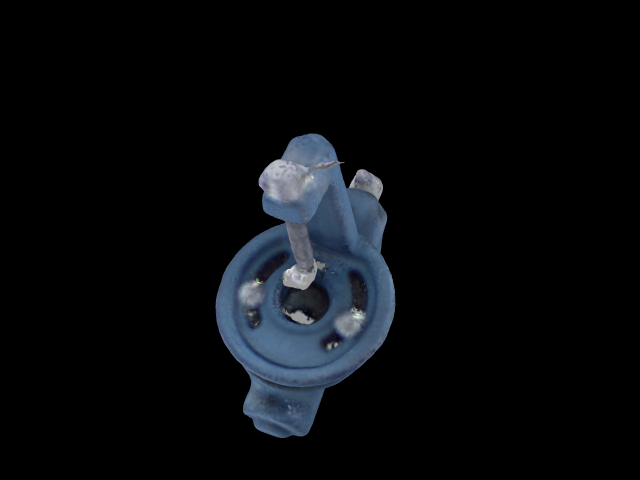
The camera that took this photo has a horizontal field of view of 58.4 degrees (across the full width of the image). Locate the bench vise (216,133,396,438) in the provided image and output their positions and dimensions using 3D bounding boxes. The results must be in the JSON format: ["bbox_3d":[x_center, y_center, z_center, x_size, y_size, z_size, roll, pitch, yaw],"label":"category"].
[{"bbox_3d":[-0.008,0.001,0.401,0.121,0.220,0.207,2,44,3],"label":"bench vise"}]
